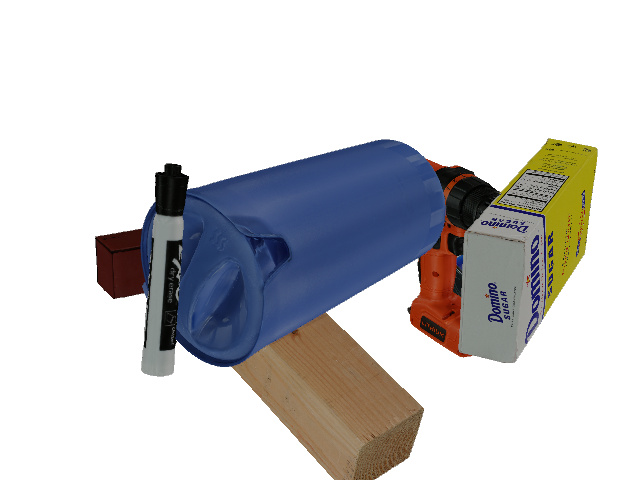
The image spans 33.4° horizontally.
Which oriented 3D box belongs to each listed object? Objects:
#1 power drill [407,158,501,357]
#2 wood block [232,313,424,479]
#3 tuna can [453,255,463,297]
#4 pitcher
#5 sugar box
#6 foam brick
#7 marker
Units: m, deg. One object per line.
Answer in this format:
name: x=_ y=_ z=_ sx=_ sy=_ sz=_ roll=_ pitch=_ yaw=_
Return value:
power drill: x=0.140 y=0.018 z=1.070 sx=0.057 sy=0.188 sz=0.185 roll=-16 pitch=26 yaw=-24
wood block: x=0.004 y=0.157 z=1.146 sx=0.090 sy=0.090 sz=0.206 roll=-25 pitch=53 yaw=-32
tuna can: x=0.179 y=0.050 z=1.270 sx=0.033 sy=0.086 sz=0.086 roll=-31 pitch=8 yaw=-13
pitcher: x=-0.019 y=-0.001 z=0.853 sx=0.149 sy=0.145 sz=0.242 roll=33 pitch=37 yaw=31
sugar box: x=0.147 y=0.003 z=0.742 sx=0.048 sy=0.093 sz=0.176 roll=11 pitch=30 yaw=23
foam brick: x=-0.184 y=0.021 z=1.085 sx=0.078 sy=0.051 sz=0.053 roll=-10 pitch=21 yaw=-28
marker: x=-0.088 y=0.017 z=0.606 sx=0.020 sy=0.121 sz=0.020 roll=6 pitch=10 yaw=-1
